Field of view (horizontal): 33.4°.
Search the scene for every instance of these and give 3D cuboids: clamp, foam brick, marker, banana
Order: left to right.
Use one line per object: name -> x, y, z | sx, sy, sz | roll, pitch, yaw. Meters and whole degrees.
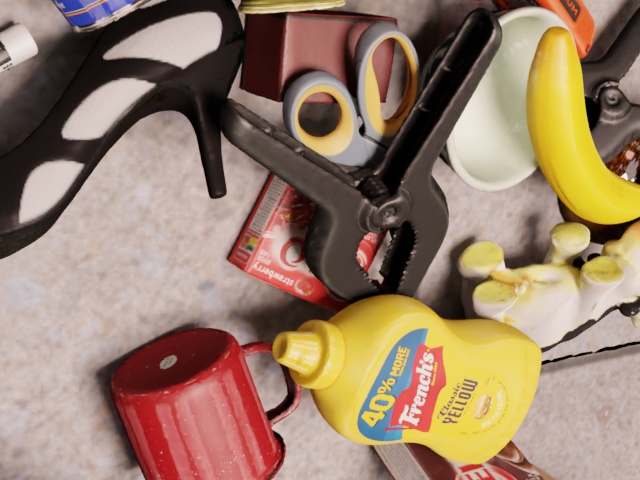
marker -> -0.202, -0.075, 0.547 | 0.121, 0.020, 0.020 | -34, 120, -18
foam brick -> -0.001, -0.111, 0.641 | 0.078, 0.053, 0.051 | -4, 107, -30
clamp -> 0.041, -0.033, 0.628 | 0.164, 0.036, 0.210 | -26, 137, -8
banana -> 0.175, -0.060, 0.707 | 0.069, 0.037, 0.197 | -55, 134, -4
clamp -> 0.205, -0.108, 0.763 | 0.171, 0.039, 0.120 | -14, 76, -9

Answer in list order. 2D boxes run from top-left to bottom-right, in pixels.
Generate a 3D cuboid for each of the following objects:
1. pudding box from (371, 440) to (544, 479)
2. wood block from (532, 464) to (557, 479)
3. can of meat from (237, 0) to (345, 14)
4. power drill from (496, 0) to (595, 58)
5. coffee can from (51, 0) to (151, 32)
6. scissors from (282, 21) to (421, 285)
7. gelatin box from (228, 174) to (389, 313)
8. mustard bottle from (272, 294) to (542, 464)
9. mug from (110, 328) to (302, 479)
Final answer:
pudding box -> 0.099, 0.162, 0.754 | 0.089, 0.114, 0.039 | 1, 121, -33
wood block -> 0.181, 0.243, 0.775 | 0.090, 0.206, 0.091 | 17, 96, -35
can of meat -> -0.018, -0.171, 0.583 | 0.057, 0.102, 0.084 | -3, 107, 1
power drill -> 0.199, -0.218, 0.732 | 0.184, 0.057, 0.187 | 42, 79, -30
coffee can -> -0.121, -0.186, 0.506 | 0.102, 0.103, 0.140 | -44, 120, -13
scissors -> 0.024, -0.036, 0.656 | 0.096, 0.016, 0.202 | -17, 129, -20
gelatin box -> -0.004, 0.001, 0.688 | 0.089, 0.030, 0.073 | 27, 90, -35
mustard bottle -> 0.051, 0.084, 0.674 | 0.191, 0.058, 0.096 | 17, 105, -35
mug -> -0.065, 0.102, 0.646 | 0.117, 0.093, 0.081 | -24, 111, -16
